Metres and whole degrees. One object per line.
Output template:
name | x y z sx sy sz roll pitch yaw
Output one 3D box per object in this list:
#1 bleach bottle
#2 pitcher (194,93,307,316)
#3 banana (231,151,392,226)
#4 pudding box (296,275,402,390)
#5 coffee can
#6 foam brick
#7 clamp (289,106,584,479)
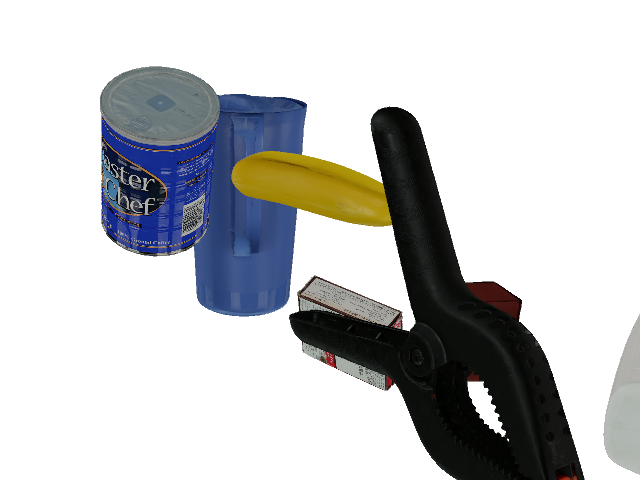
bleach bottle | 0.264 0.080 0.735 0.103 0.068 0.250 11 22 21
pitcher | -0.085 -0.040 1.199 0.145 0.243 0.148 15 20 39
banana | -0.011 -0.037 0.782 0.198 0.037 0.069 18 -17 41
pudding box | 0.032 0.097 1.121 0.114 0.090 0.039 20 44 27
coffee can | -0.147 -0.070 0.964 0.102 0.140 0.103 6 44 -6
foam brick | 0.141 0.081 0.956 0.051 0.078 0.053 -2 18 -20
clamp | 0.061 0.044 0.535 0.036 0.165 0.210 -11 42 -34
